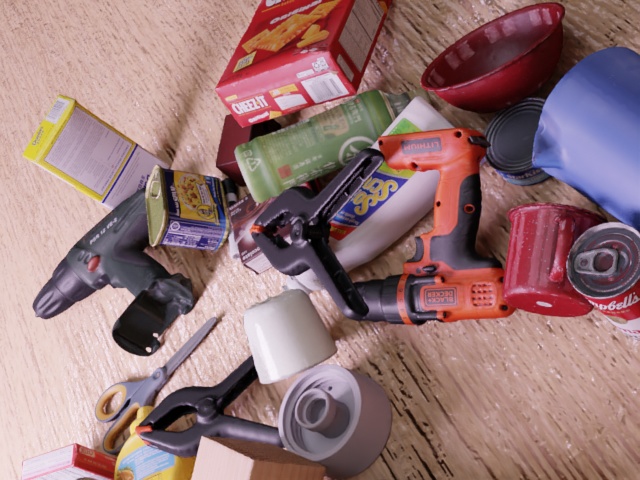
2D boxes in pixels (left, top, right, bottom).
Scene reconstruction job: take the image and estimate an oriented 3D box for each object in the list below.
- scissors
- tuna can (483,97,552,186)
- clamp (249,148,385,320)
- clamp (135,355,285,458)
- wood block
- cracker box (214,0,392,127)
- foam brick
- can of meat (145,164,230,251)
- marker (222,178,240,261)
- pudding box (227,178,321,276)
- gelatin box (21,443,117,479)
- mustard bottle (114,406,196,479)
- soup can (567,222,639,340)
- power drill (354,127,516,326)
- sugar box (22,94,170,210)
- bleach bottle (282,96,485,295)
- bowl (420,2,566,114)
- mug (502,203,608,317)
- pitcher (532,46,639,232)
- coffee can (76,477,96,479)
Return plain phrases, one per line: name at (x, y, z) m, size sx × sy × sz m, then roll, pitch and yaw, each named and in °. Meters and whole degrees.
scissors at (-0.202, 0.159, 1.261) m, size 0.096 × 0.016 × 0.202 m, roll 29°, pitch 85°, yaw 45°
tuna can at (0.207, -0.098, 1.066) m, size 0.086 × 0.033 × 0.086 m, roll -20°, pitch 54°, yaw 29°
clamp at (-0.007, 0.001, 1.088) m, size 0.210 × 0.036 × 0.164 m, roll -9°, pitch 75°, yaw 54°
clamp at (-0.107, 0.190, 1.122) m, size 0.171 × 0.039 × 0.120 m, roll -26°, pitch 46°, yaw 0°
wood block at (-0.075, 0.296, 0.986) m, size 0.091 × 0.090 × 0.206 m, roll 9°, pitch 85°, yaw 51°
cracker box at (-0.014, -0.243, 1.267) m, size 0.164 × 0.072 × 0.213 m, roll -12°, pitch 41°, yaw 33°
foam brick at (-0.087, -0.114, 1.303) m, size 0.051 × 0.053 × 0.078 m, roll -10°, pitch 59°, yaw 34°
can of meat at (-0.160, -0.037, 1.283) m, size 0.058 × 0.083 × 0.102 m, roll 121°, pitch 147°, yaw -41°
marker at (-0.105, -0.028, 1.289) m, size 0.020 × 0.020 × 0.121 m, roll -29°, pitch 50°, yaw 23°
pudding box at (-0.046, -0.025, 1.226) m, size 0.114 × 0.039 × 0.090 m, roll -34°, pitch 48°, yaw 18°
gelatin box at (-0.286, 0.265, 1.225) m, size 0.089 × 0.073 × 0.030 m, roll -23°, pitch 52°, yaw 28°
mustard bottle at (-0.175, 0.263, 1.147) m, size 0.096 × 0.058 × 0.192 m, roll -32°, pitch 49°, yaw 17°
soup can at (0.259, 0.037, 0.895) m, size 0.069 × 0.102 × 0.068 m, roll -20°, pitch 54°, yaw 29°
power drill at (0.100, -0.010, 1.043) m, size 0.185 × 0.057 × 0.187 m, roll -4°, pitch 88°, yaw 28°
sugar box at (-0.284, -0.102, 1.368) m, size 0.048 × 0.176 × 0.093 m, roll 24°, pitch 81°, yaw 42°
bleach bottle at (0.055, -0.028, 1.131) m, size 0.251 × 0.068 × 0.103 m, roll -48°, pitch 48°, yaw 10°
bowl at (0.186, -0.177, 1.089) m, size 0.162 × 0.055 × 0.162 m, roll -28°, pitch 21°, yaw 12°
mug at (0.209, 0.017, 0.946) m, size 0.093 × 0.117 × 0.081 m, roll 11°, pitch 74°, yaw 3°
pitcher at (0.315, -0.059, 0.902) m, size 0.149 × 0.144 × 0.243 m, roll -57°, pitch 47°, yaw 14°
coffee can at (-0.281, 0.340, 1.156) m, size 0.140 × 0.102 × 0.103 m, roll -41°, pitch 46°, yaw 13°
